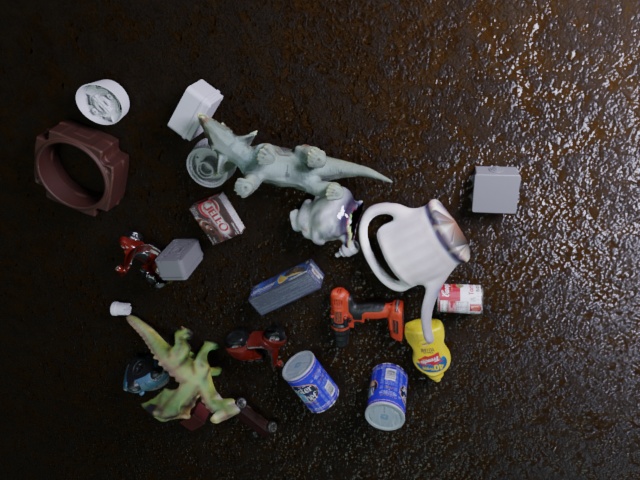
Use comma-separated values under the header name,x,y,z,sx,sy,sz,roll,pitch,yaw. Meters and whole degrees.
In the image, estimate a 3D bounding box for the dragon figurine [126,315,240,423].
name,x,y,z,sx,sy,sz,roll,pitch,yaw
dragon figurine,-0.407,0.383,1.444,0.410,0.248,0.119,25,129,-4

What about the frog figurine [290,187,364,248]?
name,x,y,z,sx,sy,sz,roll,pitch,yaw
frog figurine,0.003,-0.058,1.151,0.160,0.122,0.137,12,91,17

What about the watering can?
name,x,y,z,sx,sy,sz,roll,pitch,yaw
watering can,0.233,0.055,1.150,0.222,0.105,0.346,-30,95,28
